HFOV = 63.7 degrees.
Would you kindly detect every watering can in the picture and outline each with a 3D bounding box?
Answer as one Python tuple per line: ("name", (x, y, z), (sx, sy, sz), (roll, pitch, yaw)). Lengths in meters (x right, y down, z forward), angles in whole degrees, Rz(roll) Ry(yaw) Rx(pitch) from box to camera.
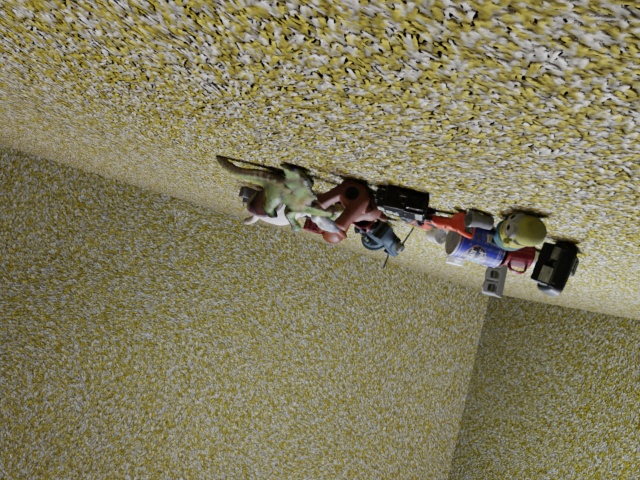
("watering can", (-0.195, -0.108, 1.936), (0.346, 0.105, 0.222), (-9, 164, 27))

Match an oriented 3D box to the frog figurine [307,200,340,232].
("frog figurine", (0.005, -0.085, 1.696), (0.159, 0.122, 0.138), (0, -172, 25))

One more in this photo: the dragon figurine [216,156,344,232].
("dragon figurine", (-0.095, -0.154, 1.426), (0.408, 0.124, 0.239), (32, 152, -10))
